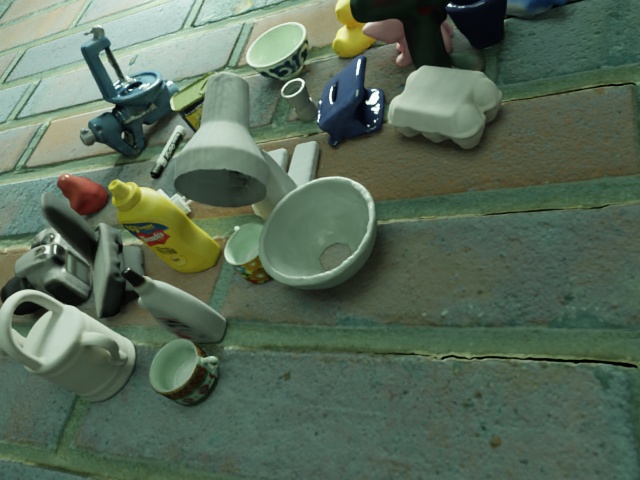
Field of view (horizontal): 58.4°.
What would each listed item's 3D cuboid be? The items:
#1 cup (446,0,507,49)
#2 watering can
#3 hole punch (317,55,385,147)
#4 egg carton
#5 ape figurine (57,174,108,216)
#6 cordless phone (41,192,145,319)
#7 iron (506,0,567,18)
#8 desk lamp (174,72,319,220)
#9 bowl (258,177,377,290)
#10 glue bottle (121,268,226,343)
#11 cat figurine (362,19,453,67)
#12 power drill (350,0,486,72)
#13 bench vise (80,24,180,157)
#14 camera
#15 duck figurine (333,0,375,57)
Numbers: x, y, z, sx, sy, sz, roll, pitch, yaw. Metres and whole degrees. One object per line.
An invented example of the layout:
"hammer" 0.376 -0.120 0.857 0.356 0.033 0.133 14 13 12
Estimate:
"cup" 0.240 -0.349 0.870 0.091 0.095 0.117 -18 50 17
"watering can" -0.359 0.142 0.777 0.172 0.195 0.100 -26 48 11
"hole punch" 0.040 -0.216 0.888 0.101 0.091 0.108 -11 52 23
"egg carton" 0.174 -0.187 0.805 0.149 0.070 0.107 20 68 39
"ape figurine" -0.454 -0.092 1.078 0.076 0.092 0.078 -5 55 27
"cordless phone" -0.360 0.021 0.876 0.094 0.186 0.147 -34 47 3
"iron" 0.286 -0.447 0.884 0.119 0.142 0.257 -47 47 -9
"desk lamp" -0.102 -0.115 0.809 0.117 0.214 0.203 -9 53 24
"bowl" 0.007 0.003 0.754 0.167 0.075 0.167 -15 51 20
"glue bottle" -0.197 0.083 0.743 0.078 0.174 0.037 -6 54 27
"cat figurine" 0.137 -0.343 0.909 0.127 0.118 0.067 -11 52 23
"power drill" 0.163 -0.310 0.807 0.228 0.209 0.076 8 61 34
"bench vise" -0.386 -0.279 1.091 0.121 0.220 0.207 8 61 34
"camera" -0.474 0.055 0.973 0.136 0.101 0.143 -29 47 8
"duck figurine" 0.054 -0.383 1.009 0.077 0.086 0.105 26 72 40
